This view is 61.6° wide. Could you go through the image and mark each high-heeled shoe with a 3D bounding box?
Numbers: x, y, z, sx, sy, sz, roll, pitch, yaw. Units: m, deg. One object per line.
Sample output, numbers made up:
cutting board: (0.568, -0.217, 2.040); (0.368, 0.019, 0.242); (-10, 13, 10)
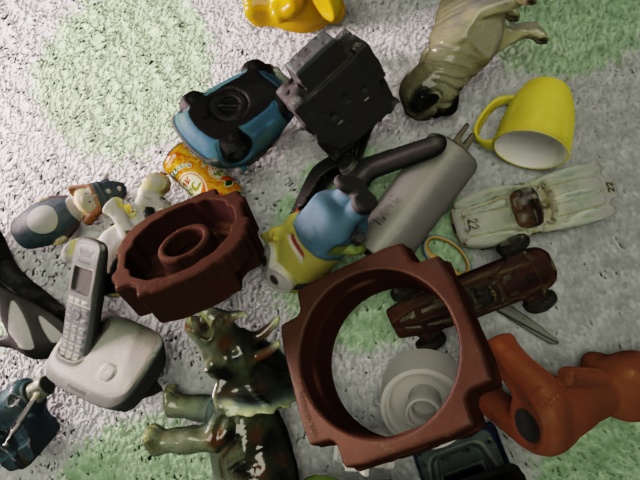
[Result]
high-heeled shoe: (-0.400, 0.037, 0.709); (0.145, 0.086, 0.248); (-11, 87, 4)

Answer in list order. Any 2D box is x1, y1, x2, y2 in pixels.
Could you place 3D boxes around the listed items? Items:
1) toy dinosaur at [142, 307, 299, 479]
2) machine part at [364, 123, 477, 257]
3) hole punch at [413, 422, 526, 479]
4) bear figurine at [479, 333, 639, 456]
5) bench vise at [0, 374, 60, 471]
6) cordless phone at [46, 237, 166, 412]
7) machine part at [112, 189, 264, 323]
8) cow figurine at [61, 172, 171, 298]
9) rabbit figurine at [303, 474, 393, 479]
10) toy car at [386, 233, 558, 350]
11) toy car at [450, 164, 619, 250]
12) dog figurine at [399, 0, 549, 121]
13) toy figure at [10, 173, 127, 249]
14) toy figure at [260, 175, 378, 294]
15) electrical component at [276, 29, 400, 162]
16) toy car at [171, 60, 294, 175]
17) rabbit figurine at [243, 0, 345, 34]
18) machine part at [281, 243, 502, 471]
toy dinosaur: (-0.090, 0.273, 0.627); (0.192, 0.131, 0.404); (-11, 87, 5)
machine part: (0.115, -0.044, 0.666); (0.079, 0.079, 0.243); (38, 87, 10)
hole punch: (0.175, 0.285, 0.616); (0.142, 0.092, 0.115); (-20, 111, 0)
bear figurine: (0.294, 0.161, 0.610); (0.196, 0.120, 0.132); (-17, 35, -22)
bench vise: (-0.449, 0.190, 0.656); (0.224, 0.129, 0.240); (-31, 101, 22)
cordless phone: (-0.249, 0.095, 0.642); (0.147, 0.088, 0.184); (13, 99, 29)
machine part: (-0.148, 0.015, 0.613); (0.179, 0.056, 0.179); (-16, 36, 12)
cow figurine: (-0.243, -0.007, 0.704); (0.167, 0.068, 0.098); (-45, 85, 2)
rabbit figurine: (0.040, 0.320, 0.581); (0.159, 0.121, 0.170); (31, 100, 6)
toy car: (0.177, 0.067, 0.633); (0.202, 0.053, 0.089); (-24, 99, 14)
toy car: (0.263, -0.040, 0.660); (0.202, 0.056, 0.073); (-14, 81, 4)
dog figurine: (0.164, -0.261, 0.693); (0.190, 0.121, 0.172); (-33, 45, 17)
toy figure: (-0.336, -0.038, 0.726); (0.154, 0.058, 0.064); (-26, 118, 0)
toy figure: (0.000, 0.001, 0.634); (0.180, 0.089, 0.082); (-45, 41, 33)
electrical component: (0.018, -0.175, 0.633); (0.115, 0.134, 0.058); (-44, 47, 4)
toy car: (-0.101, -0.149, 0.692); (0.162, 0.102, 0.109); (-40, 72, -17)
rabbit figurine: (-0.030, -0.336, 0.679); (0.162, 0.173, 0.122); (34, 82, 14)
machine part: (0.072, 0.123, 0.571); (0.201, 0.087, 0.201); (-26, 63, 17)
